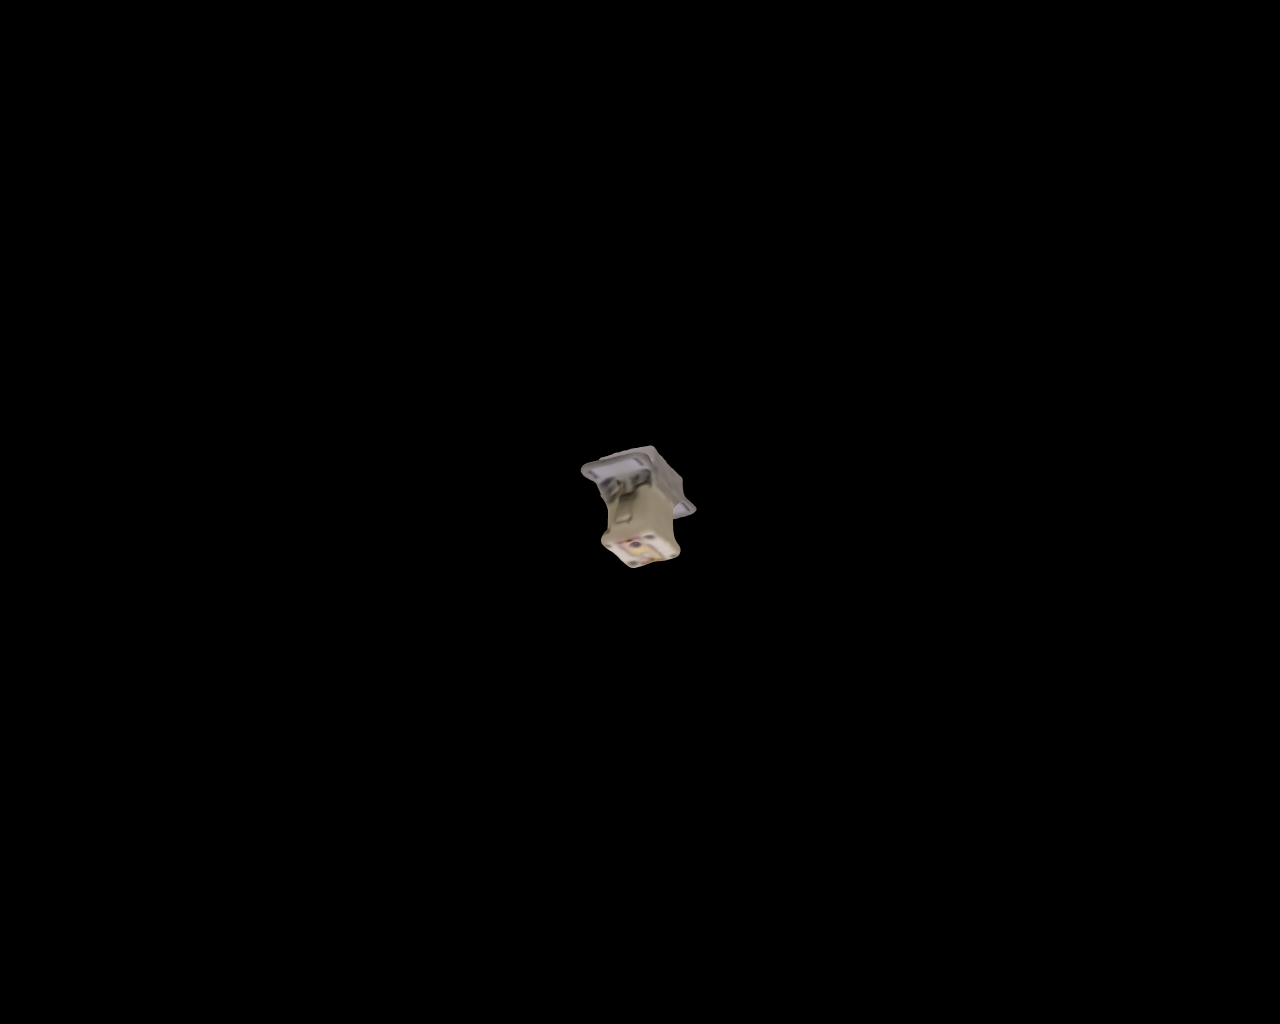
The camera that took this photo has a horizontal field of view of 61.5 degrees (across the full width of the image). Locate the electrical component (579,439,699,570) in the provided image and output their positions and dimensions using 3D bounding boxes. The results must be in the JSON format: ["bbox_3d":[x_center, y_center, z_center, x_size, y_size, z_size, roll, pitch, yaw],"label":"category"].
[{"bbox_3d":[0.001,-0.003,0.650,0.042,0.064,0.081,-14,-32,24],"label":"electrical component"}]
